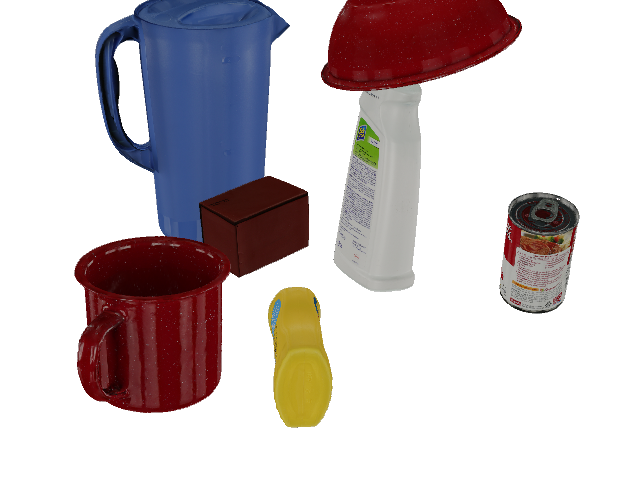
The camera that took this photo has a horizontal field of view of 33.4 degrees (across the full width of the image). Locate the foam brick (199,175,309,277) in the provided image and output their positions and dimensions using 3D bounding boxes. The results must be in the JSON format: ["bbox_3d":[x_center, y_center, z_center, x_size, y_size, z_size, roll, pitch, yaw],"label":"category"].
[{"bbox_3d":[-0.054,-0.014,0.889,0.078,0.051,0.053,-24,34,-34],"label":"foam brick"}]

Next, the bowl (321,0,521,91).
[{"bbox_3d":[0.071,-0.172,0.832,0.162,0.055,0.162,-14,24,6],"label":"bowl"}]

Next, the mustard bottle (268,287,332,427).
[{"bbox_3d":[-0.025,0.104,1.120,0.058,0.096,0.191,-2,27,-5],"label":"mustard bottle"}]

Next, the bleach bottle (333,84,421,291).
[{"bbox_3d":[0.072,-0.078,1.155,0.068,0.251,0.103,-5,24,-30],"label":"bleach bottle"}]

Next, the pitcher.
[{"bbox_3d":[-0.123,-0.117,1.064,0.149,0.243,0.144,14,30,23],"label":"pitcher"}]

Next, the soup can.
[{"bbox_3d":[0.215,0.013,1.054,0.068,0.102,0.068,-1,37,0],"label":"soup can"}]

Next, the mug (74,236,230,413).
[{"bbox_3d":[-0.106,0.056,0.646,0.093,0.081,0.117,11,25,20],"label":"mug"}]
